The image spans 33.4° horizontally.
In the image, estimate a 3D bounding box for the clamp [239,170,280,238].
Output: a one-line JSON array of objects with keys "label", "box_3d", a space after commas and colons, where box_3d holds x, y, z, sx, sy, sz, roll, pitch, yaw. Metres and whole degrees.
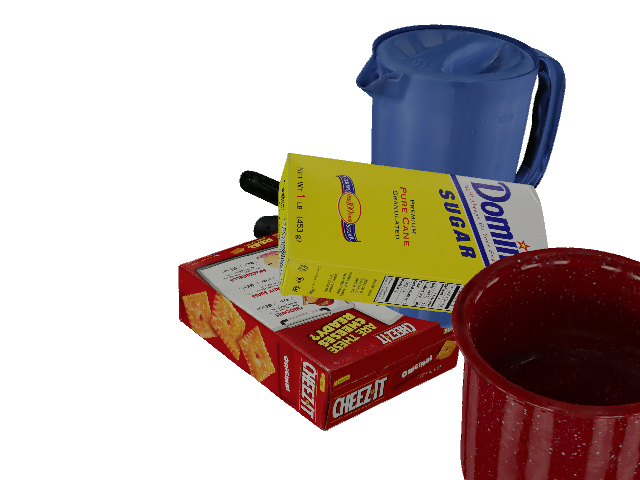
[{"label": "clamp", "box_3d": [0.011, -0.019, 1.179, 0.210, 0.036, 0.164, 15, 21, -8]}]

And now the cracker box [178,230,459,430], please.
[{"label": "cracker box", "box_3d": [-0.003, 0.069, 0.967, 0.163, 0.072, 0.214, -20, 36, -36]}]

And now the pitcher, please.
[{"label": "pitcher", "box_3d": [0.112, -0.053, 0.905, 0.149, 0.243, 0.144, 13, 31, 17]}]

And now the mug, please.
[{"label": "mug", "box_3d": [0.107, 0.064, 0.406, 0.117, 0.081, 0.093, 7, 37, 13]}]

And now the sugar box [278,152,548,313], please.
[{"label": "sugar box", "box_3d": [0.061, -0.002, 0.705, 0.176, 0.093, 0.048, 5, -37, -8]}]
